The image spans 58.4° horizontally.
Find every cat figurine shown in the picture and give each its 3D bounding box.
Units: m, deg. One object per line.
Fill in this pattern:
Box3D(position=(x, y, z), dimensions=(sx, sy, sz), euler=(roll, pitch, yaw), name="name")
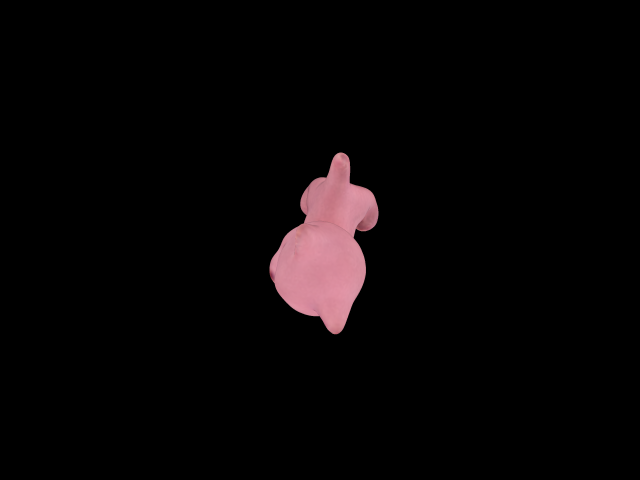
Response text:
Box3D(position=(0.004, 0.001, 0.400), dimensions=(0.067, 0.118, 0.128), euler=(13, 74, 4), name="cat figurine")
